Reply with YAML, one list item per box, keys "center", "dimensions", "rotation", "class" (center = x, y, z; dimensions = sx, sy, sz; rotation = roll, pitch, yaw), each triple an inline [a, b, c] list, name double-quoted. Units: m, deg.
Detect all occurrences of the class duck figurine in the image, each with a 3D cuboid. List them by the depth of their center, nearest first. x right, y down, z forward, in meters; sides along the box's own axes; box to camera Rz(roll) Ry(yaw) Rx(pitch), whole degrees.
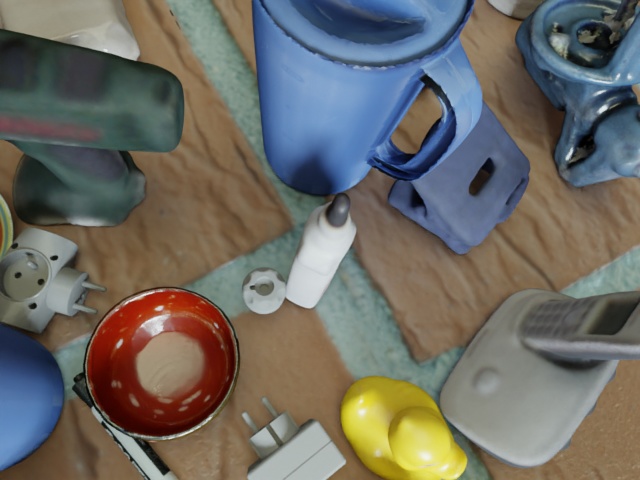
- center: [0.066, 0.147, 0.441]
  dimensions: [0.104, 0.086, 0.077]
  rotation: [37, 73, 5]
  class: "duck figurine"

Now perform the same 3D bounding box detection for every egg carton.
- center: [-0.231, -0.202, 0.515]
  dimensions: [0.107, 0.069, 0.150]
  rotation: [-22, 78, -12]
  class: "egg carton"

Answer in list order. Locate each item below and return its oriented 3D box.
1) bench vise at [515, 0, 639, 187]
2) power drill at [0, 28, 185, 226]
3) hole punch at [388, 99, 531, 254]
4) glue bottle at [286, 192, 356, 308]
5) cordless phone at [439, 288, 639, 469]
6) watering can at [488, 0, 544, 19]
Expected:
- center: [0.268, -0.155, 0.482]
  dimensions: [0.121, 0.219, 0.207]
  rotation: [-34, 80, -14]
  class: "bench vise"
- center: [-0.209, -0.076, 0.409]
  dimensions: [0.229, 0.208, 0.075]
  rotation: [0, 74, -7]
  class: "power drill"
- center: [0.131, -0.057, 0.505]
  dimensions: [0.101, 0.091, 0.109]
  rotation: [36, 73, 5]
  class: "hole punch"
- center: [0.004, 0.002, 0.430]
  dimensions: [0.037, 0.173, 0.078]
  rotation: [24, 73, 1]
  class: "glue bottle"
- center: [0.176, 0.095, 0.418]
  dimensions: [0.094, 0.185, 0.148]
  rotation: [37, 74, 5]
  class: "cordless phone"
- center: [0.233, -0.315, 0.537]
  dimensions: [0.101, 0.194, 0.173]
  rotation: [27, 73, 2]
  class: "watering can"
